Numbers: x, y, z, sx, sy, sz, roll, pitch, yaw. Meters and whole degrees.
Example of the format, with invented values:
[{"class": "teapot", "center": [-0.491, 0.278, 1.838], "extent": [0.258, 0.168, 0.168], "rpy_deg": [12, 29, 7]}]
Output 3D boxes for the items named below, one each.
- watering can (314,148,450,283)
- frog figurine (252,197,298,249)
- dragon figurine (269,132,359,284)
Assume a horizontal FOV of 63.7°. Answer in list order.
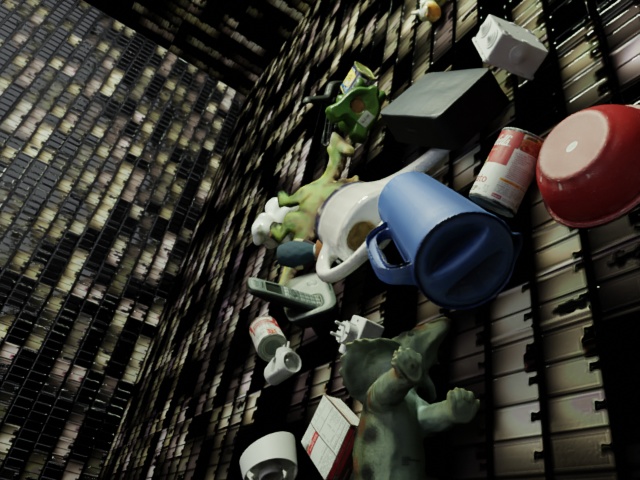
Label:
[{"class": "watering can", "center": [0.104, -0.067, 0.964], "extent": [0.349, 0.103, 0.226], "rpy_deg": [-50, 21, -4]}, {"class": "frog figurine", "center": [-0.105, -0.042, 1.301], "extent": [0.122, 0.159, 0.138], "rpy_deg": [-13, 83, 26]}, {"class": "dragon figurine", "center": [0.004, -0.060, 1.186], "extent": [0.240, 0.121, 0.418], "rpy_deg": [-20, 54, 48]}]
